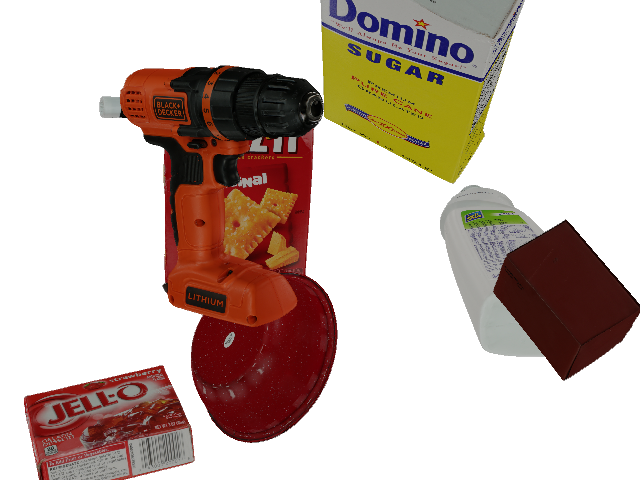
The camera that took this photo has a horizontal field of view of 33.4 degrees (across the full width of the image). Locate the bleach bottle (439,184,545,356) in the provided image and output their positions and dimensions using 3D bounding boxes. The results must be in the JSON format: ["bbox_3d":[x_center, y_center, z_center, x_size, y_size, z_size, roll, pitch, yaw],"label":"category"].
[{"bbox_3d":[0.168,0.012,0.964,0.102,0.068,0.251,-1,26,-2],"label":"bleach bottle"}]

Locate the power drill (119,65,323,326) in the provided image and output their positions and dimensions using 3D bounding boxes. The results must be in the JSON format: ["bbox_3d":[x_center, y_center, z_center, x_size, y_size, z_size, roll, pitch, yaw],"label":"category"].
[{"bbox_3d":[-0.065,-0.035,0.782,0.185,0.188,0.057,11,24,41],"label":"power drill"}]

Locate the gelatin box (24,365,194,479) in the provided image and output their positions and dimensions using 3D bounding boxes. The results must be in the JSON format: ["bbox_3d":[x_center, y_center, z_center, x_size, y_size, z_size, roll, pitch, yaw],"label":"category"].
[{"bbox_3d":[-0.127,0.111,0.635,0.089,0.030,0.073,-11,25,-17],"label":"gelatin box"}]

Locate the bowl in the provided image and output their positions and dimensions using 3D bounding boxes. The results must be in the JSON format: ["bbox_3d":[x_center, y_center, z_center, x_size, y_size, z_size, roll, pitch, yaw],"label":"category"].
[{"bbox_3d":[-0.064,0.095,0.950,0.162,0.162,0.055,0,-22,42],"label":"bowl"}]

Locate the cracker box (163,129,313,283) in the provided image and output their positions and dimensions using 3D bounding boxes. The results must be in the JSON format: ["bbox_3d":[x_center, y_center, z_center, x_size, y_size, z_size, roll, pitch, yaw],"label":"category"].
[{"bbox_3d":[-0.093,-0.059,1.195,0.164,0.214,0.072,0,23,-9],"label":"cracker box"}]

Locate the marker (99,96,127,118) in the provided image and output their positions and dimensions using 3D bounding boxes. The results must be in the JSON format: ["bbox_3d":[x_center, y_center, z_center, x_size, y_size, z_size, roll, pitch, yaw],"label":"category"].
[{"bbox_3d":[-0.138,-0.119,0.964,0.120,0.020,0.020,-2,1,-25],"label":"marker"}]

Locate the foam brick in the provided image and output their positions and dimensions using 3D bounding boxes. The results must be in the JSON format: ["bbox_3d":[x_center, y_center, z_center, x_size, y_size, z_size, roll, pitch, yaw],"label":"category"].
[{"bbox_3d":[0.157,0.038,0.684,0.051,0.078,0.053,-27,-26,-17],"label":"foam brick"}]

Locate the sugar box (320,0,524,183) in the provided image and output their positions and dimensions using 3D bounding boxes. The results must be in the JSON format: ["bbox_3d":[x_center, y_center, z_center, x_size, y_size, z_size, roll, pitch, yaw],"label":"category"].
[{"bbox_3d":[0.048,-0.097,0.562,0.093,0.048,0.176,28,-13,11],"label":"sugar box"}]
